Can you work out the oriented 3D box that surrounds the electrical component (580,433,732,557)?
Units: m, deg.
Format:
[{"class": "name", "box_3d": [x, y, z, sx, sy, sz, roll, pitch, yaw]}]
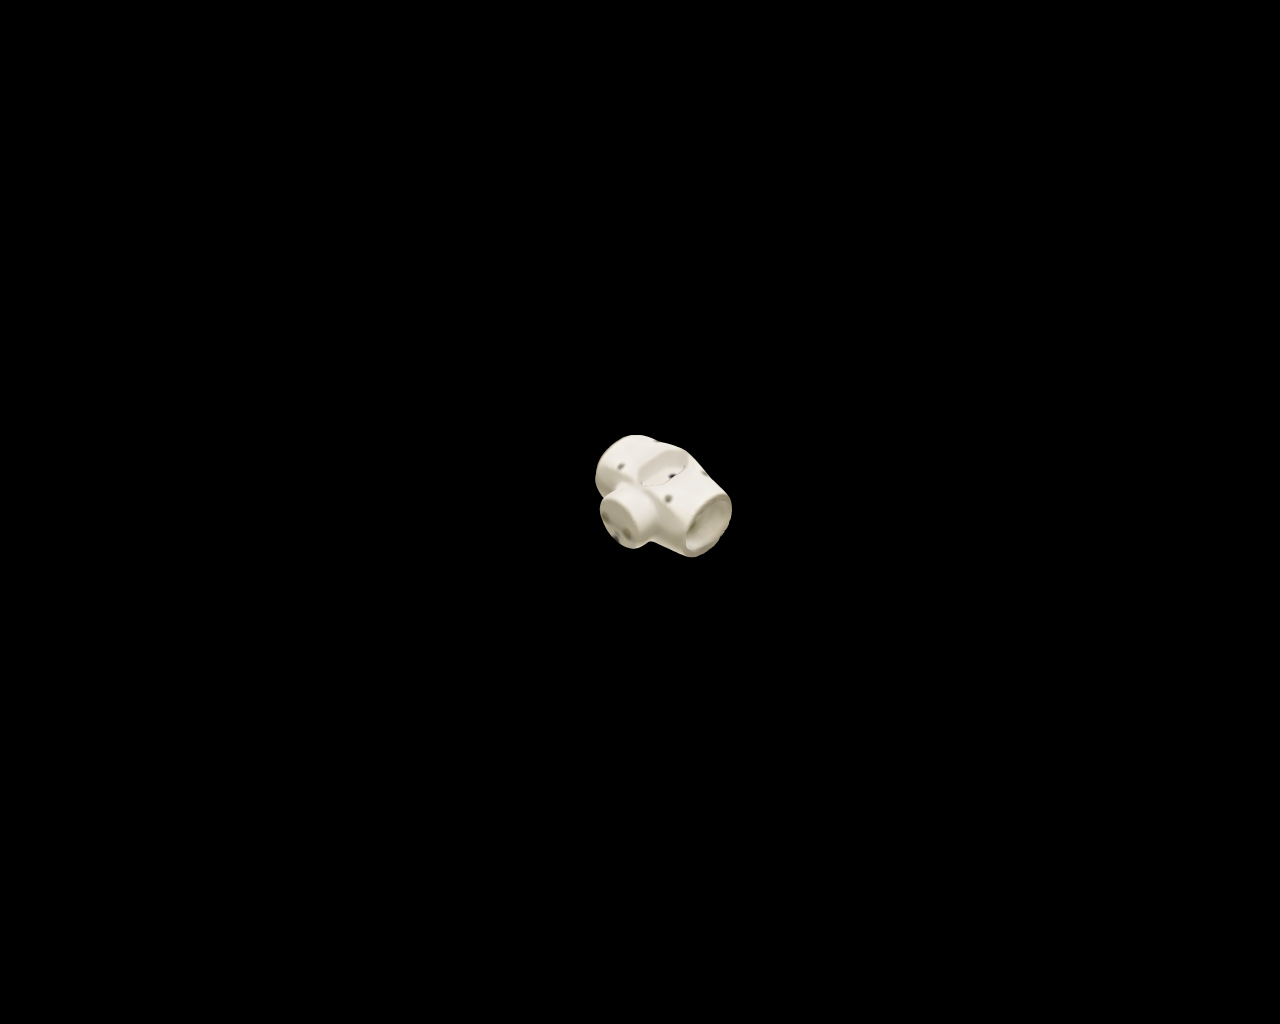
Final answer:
[{"class": "electrical component", "box_3d": [0.001, -0.003, 0.650, 0.079, 0.043, 0.077, -33, 54, -29]}]
